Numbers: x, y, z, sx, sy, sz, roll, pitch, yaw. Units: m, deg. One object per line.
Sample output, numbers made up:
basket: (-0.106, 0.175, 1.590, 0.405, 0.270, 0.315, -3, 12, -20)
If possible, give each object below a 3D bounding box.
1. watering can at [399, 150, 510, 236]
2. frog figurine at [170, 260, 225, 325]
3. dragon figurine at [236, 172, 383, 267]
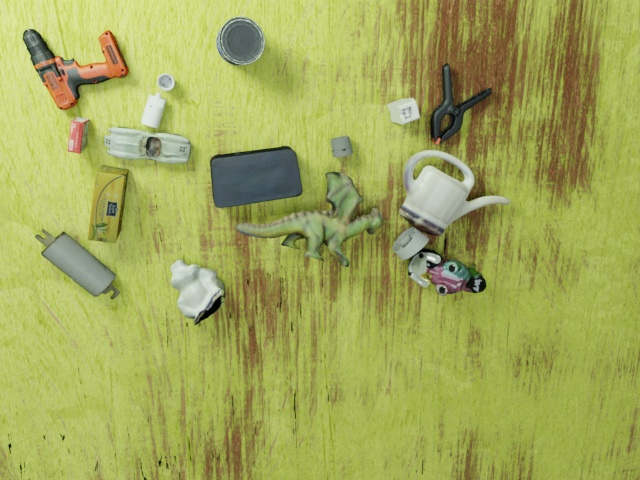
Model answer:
watering can: (0.366, -0.109, 1.453, 0.345, 0.105, 0.223, 27, 99, -19)
frog figurine: (-0.334, 0.129, 1.367, 0.161, 0.123, 0.136, 40, 105, 15)
dragon figurine: (0.004, -0.069, 1.364, 0.408, 0.123, 0.242, 19, 97, -31)
